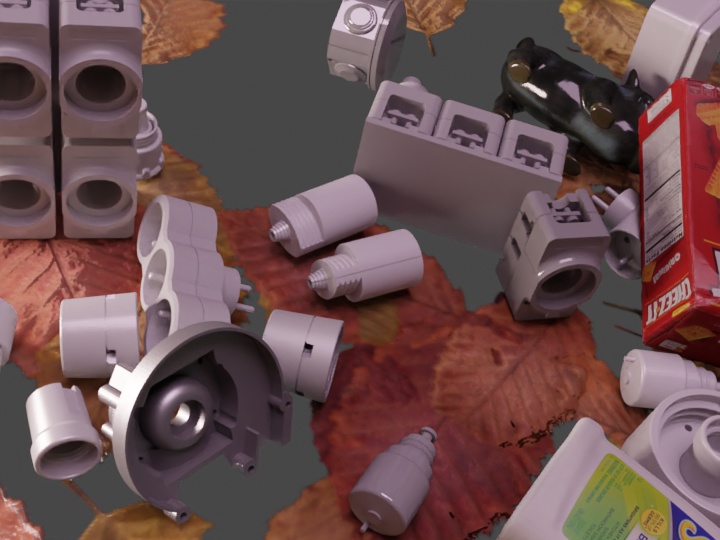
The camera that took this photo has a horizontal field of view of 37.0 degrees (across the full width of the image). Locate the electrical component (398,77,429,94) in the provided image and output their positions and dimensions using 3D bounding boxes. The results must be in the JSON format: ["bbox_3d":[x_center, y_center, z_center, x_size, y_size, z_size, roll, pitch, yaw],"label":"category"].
[{"bbox_3d":[0.042,-0.138,0.910,0.043,0.043,0.062,11,46,-4],"label":"electrical component"}]

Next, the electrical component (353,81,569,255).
[{"bbox_3d":[0.074,-0.078,0.831,0.150,0.089,0.061,18,47,2],"label":"electrical component"}]

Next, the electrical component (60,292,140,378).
[{"bbox_3d":[-0.166,0.043,0.688,0.047,0.055,0.055,-2,49,-11],"label":"electrical component"}]

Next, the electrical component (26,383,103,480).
[{"bbox_3d":[-0.179,0.096,0.646,0.040,0.040,0.046,-10,46,-22],"label":"electrical component"}]

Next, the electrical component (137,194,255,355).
[{"bbox_3d":[-0.105,0.013,0.732,0.074,0.052,0.138,15,43,-30],"label":"electrical component"}]

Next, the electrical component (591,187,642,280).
[{"bbox_3d":[0.222,-0.039,0.863,0.077,0.043,0.079,-30,61,-34],"label":"electrical component"}]

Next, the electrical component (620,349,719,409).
[{"bbox_3d":[0.221,0.079,0.759,0.078,0.040,0.040,7,47,-8],"label":"electrical component"}]

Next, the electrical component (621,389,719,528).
[{"bbox_3d":[0.231,0.128,0.703,0.108,0.060,0.108,7,47,-8],"label":"electrical component"}]

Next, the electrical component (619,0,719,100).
[{"bbox_3d":[0.285,-0.193,0.972,0.057,0.113,0.078,32,49,19],"label":"electrical component"}]

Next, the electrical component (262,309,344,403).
[{"bbox_3d":[-0.040,0.055,0.708,0.047,0.055,0.055,13,47,4],"label":"electrical component"}]

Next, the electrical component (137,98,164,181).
[{"bbox_3d":[-0.171,-0.102,0.811,0.048,0.062,0.048,7,47,-8],"label":"electrical component"}]

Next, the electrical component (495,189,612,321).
[{"bbox_3d":[0.140,-0.007,0.783,0.050,0.089,0.055,-3,50,-17],"label":"electrical component"}]

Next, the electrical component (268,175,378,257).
[{"bbox_3d":[-0.032,-0.039,0.801,0.081,0.043,0.043,-23,58,-31],"label":"electrical component"}]

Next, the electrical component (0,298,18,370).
[{"bbox_3d":[-0.240,0.051,0.671,0.040,0.040,0.078,6,48,-9],"label":"electrical component"}]

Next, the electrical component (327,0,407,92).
[{"bbox_3d":[0.007,-0.199,0.932,0.051,0.080,0.080,18,47,9],"label":"electrical component"}]

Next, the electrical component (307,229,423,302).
[{"bbox_3d":[0.000,0.000,0.774,0.081,0.043,0.043,-15,54,-25],"label":"electrical component"}]

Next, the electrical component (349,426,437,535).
[{"bbox_3d":[0.025,0.128,0.666,0.040,0.040,0.078,29,48,13],"label":"electrical component"}]

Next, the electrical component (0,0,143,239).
[{"bbox_3d":[-0.202,-0.100,0.716,0.105,0.186,0.060,-1,49,-15],"label":"electrical component"}]
